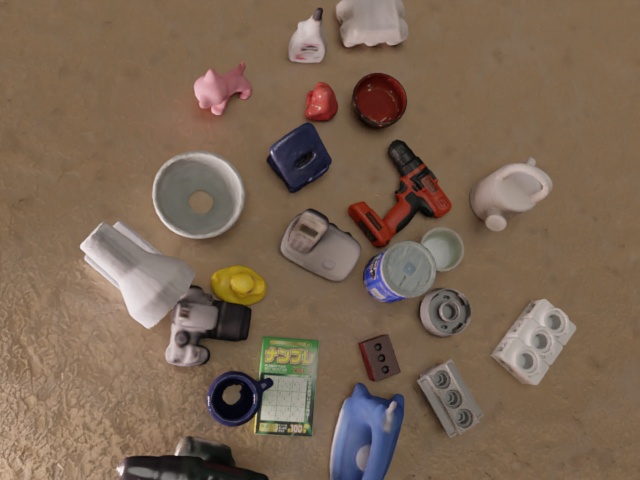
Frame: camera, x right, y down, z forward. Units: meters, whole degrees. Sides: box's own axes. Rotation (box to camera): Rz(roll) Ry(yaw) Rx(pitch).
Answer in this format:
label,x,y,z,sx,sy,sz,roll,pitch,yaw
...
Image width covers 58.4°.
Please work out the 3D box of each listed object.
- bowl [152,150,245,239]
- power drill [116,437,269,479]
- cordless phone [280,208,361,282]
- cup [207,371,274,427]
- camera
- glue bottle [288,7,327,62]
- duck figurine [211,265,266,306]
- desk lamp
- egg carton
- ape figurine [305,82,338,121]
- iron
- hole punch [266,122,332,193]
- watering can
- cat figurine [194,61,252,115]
label,x,y,z,sx,sy,sz,roll,pitch,yaw
bowl,-0.224,-0.078,1.073,0.167,0.074,0.167,2,80,-10
power drill,-0.199,0.378,0.927,0.230,0.208,0.076,15,78,-7
cordless phone,0.010,0.004,1.043,0.147,0.185,0.094,25,77,-5
cup,-0.141,0.272,1.015,0.118,0.095,0.092,-23,84,-13
camera,-0.195,0.158,1.023,0.137,0.100,0.143,9,78,-8
glue bottle,-0.016,-0.402,1.117,0.078,0.173,0.037,-5,81,-11
duck figurine,-0.148,0.081,1.052,0.104,0.086,0.077,12,78,-8
desk lamp,-0.312,0.050,0.963,0.203,0.213,0.118,39,76,-1
egg carton,0.109,-0.461,1.204,0.150,0.069,0.107,-7,81,-11
ape figurine,0.003,-0.280,1.141,0.076,0.092,0.078,41,76,-1
iron,0.086,0.393,1.010,0.119,0.141,0.258,16,78,-7
hole punch,-0.036,-0.160,1.113,0.109,0.091,0.101,-37,88,-14
watering can,0.378,-0.092,1.121,0.101,0.194,0.173,14,78,-7
cat figurine,-0.190,-0.297,1.096,0.128,0.117,0.067,-40,88,-14
